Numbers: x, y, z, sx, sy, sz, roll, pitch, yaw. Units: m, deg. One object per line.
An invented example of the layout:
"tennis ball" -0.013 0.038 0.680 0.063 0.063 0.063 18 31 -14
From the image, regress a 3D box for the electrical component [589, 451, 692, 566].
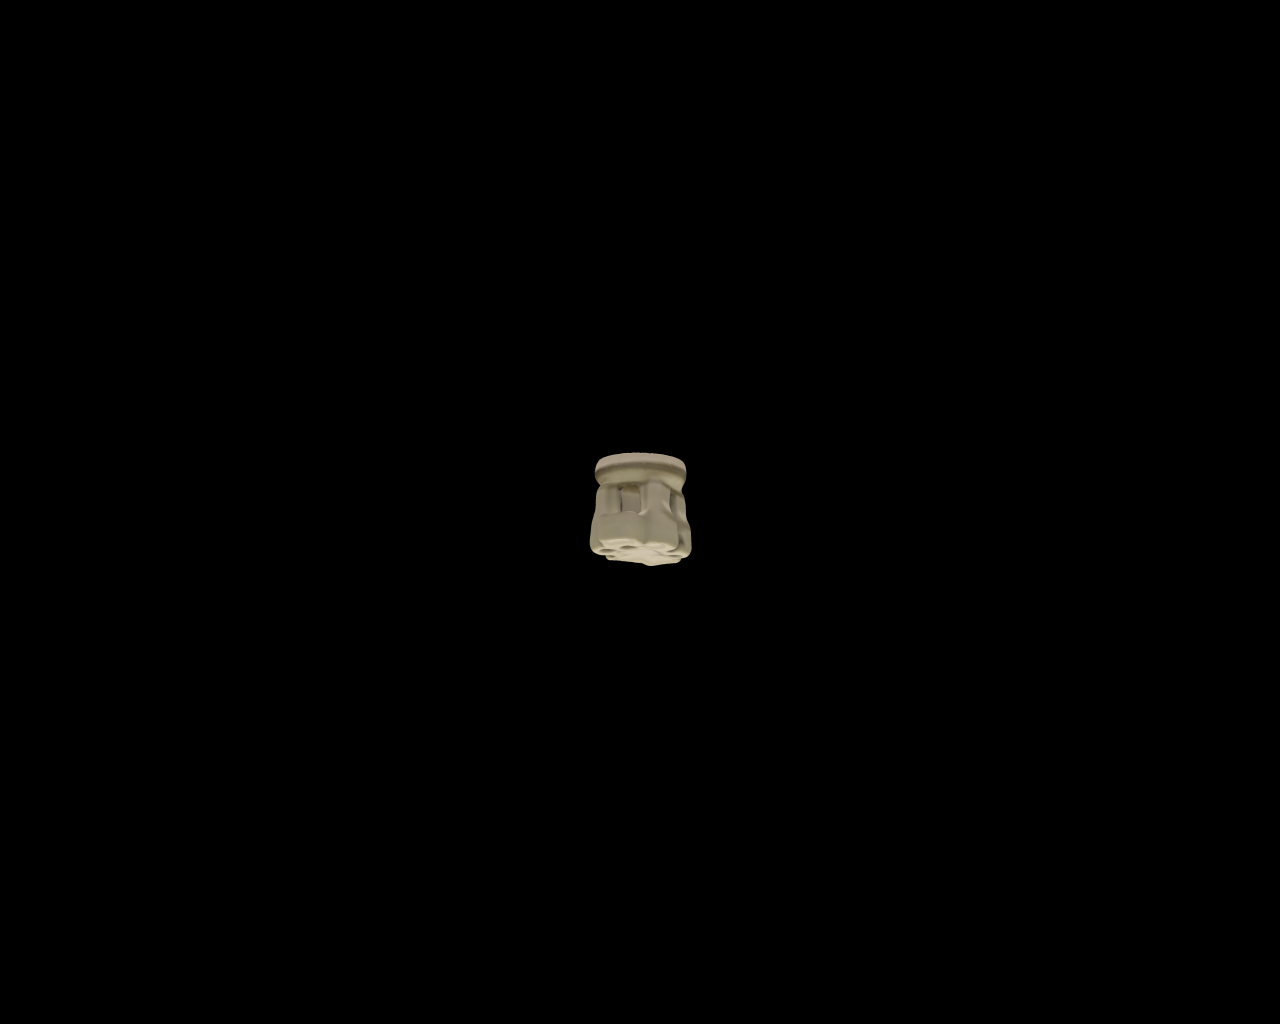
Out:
"electrical component" 0.001 -0.003 0.650 0.058 0.057 0.078 -6 -15 23
